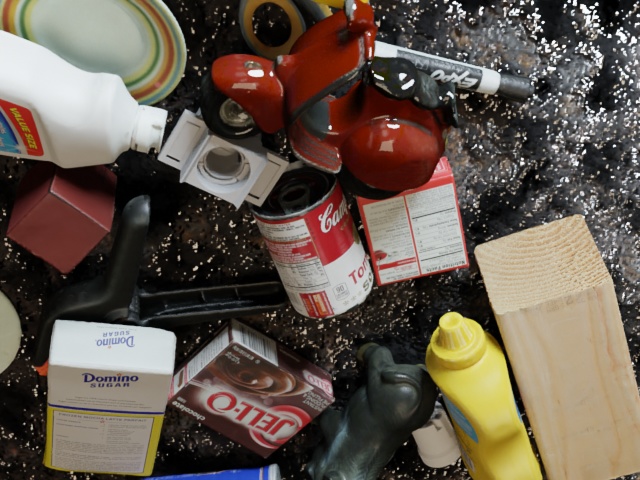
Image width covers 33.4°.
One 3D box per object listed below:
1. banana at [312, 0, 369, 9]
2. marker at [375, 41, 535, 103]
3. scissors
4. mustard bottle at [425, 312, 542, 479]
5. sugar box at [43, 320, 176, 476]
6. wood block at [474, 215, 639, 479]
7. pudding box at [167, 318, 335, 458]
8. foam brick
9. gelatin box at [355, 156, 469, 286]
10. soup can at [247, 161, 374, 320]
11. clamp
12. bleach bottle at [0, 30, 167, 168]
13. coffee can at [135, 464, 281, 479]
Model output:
[{"bbox_3d":[-0.066,-0.180,0.666,0.198,0.037,0.069,6,154,6],"label":"banana"},{"bbox_3d":[0.093,-0.117,0.747,0.121,0.020,0.020,11,123,-11],"label":"marker"},{"bbox_3d":[-0.053,-0.191,0.687,0.201,0.016,0.096,38,115,-25],"label":"scissors"},{"bbox_3d":[0.124,0.124,0.841,0.058,0.096,0.191,-26,131,-1],"label":"mustard bottle"},{"bbox_3d":[-0.171,0.130,0.854,0.093,0.048,0.176,7,139,-12],"label":"sugar box"},{"bbox_3d":[0.198,0.095,0.858,0.090,0.091,0.206,-18,124,8],"label":"wood block"},{"bbox_3d":[-0.058,0.124,0.891,0.113,0.039,0.090,35,116,-24],"label":"pudding box"},{"bbox_3d":[-0.181,-0.025,0.755,0.051,0.078,0.053,-41,118,20],"label":"foam brick"},{"bbox_3d":[0.070,-0.013,0.811,0.073,0.030,0.089,-13,125,3],"label":"gelatin box"},{"bbox_3d":[-0.005,0.001,0.792,0.068,0.068,0.102,-17,125,7],"label":"soup can"},{"bbox_3d":[-0.139,0.054,0.827,0.210,0.036,0.164,-35,134,30],"label":"clamp"},{"bbox_3d":[-0.224,-0.102,0.690,0.250,0.068,0.103,12,142,-9],"label":"bleach bottle"},{"bbox_3d":[-0.102,0.256,0.940,0.140,0.103,0.103,-6,125,0],"label":"coffee can"}]
